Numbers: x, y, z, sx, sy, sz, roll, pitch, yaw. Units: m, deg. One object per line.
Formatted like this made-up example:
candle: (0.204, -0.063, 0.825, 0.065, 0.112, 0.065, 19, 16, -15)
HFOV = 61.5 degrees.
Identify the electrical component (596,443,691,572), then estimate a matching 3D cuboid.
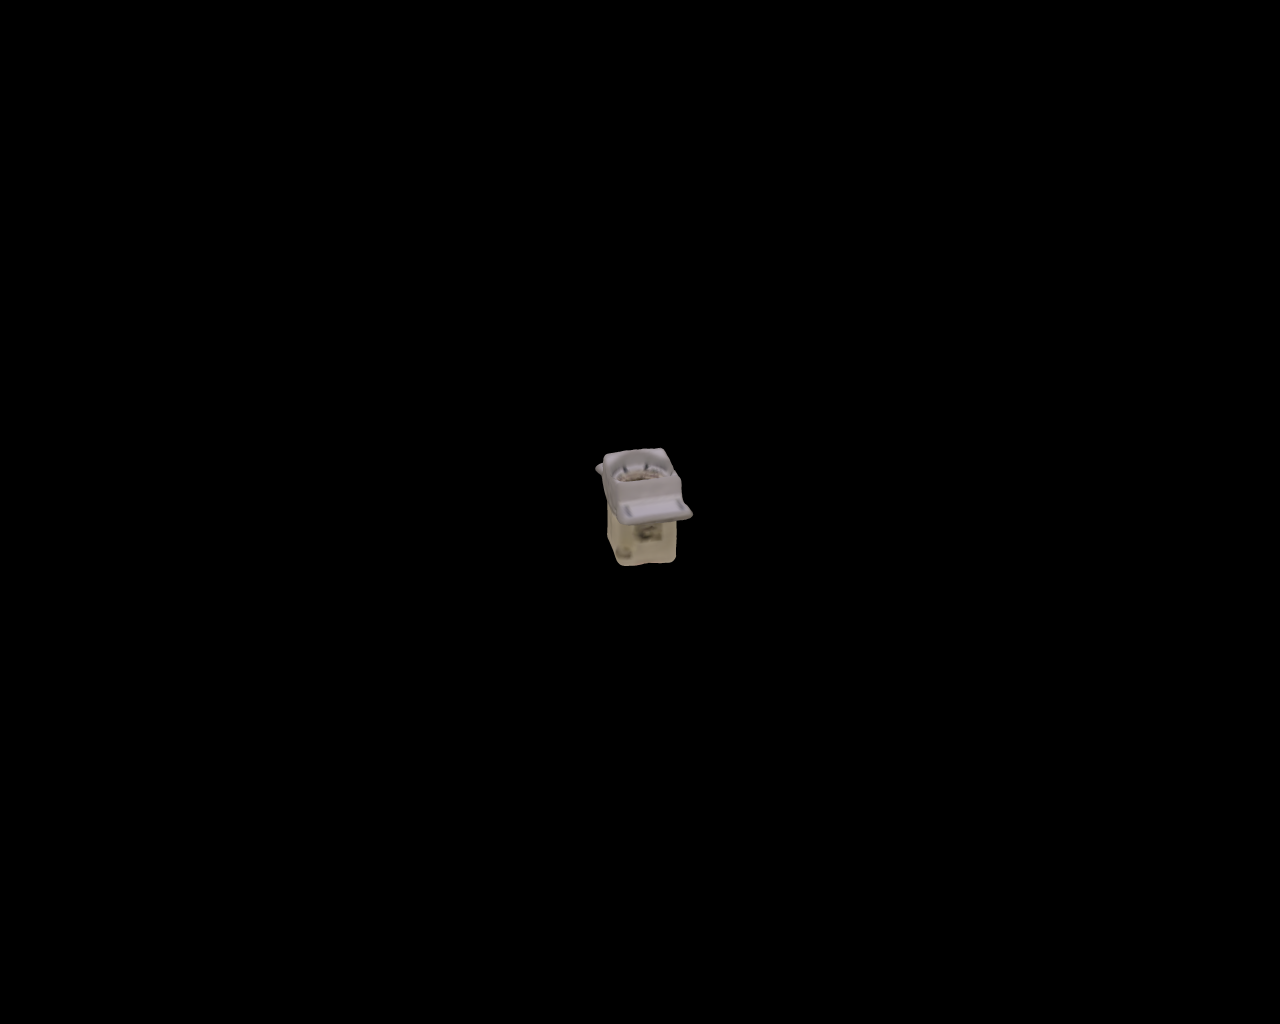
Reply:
electrical component: (0.001, -0.003, 0.650, 0.042, 0.063, 0.081, -5, 29, -10)
